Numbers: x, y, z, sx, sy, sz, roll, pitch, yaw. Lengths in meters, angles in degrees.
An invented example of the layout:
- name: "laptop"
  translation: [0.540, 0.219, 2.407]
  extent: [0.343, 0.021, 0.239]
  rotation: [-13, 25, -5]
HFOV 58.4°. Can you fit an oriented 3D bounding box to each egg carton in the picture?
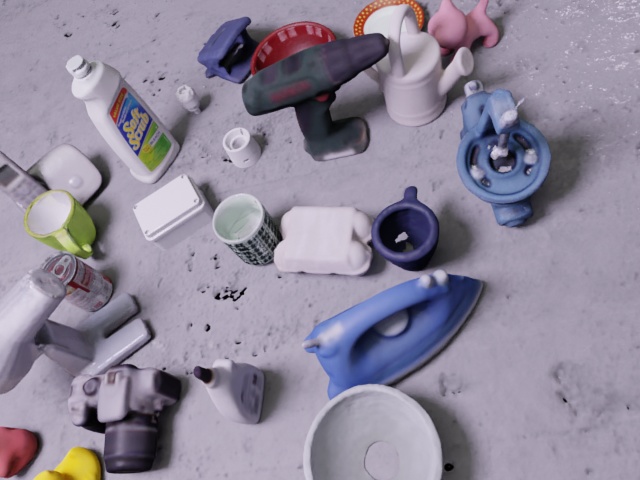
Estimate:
- name: "egg carton"
  translation: [0.008, 0.003, 0.850]
  extent: [0.150, 0.069, 0.107]
  rotation: [1, 65, 17]

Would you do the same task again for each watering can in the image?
- name: "watering can"
  translation: [0.143, -0.272, 0.872]
  extent: [0.172, 0.194, 0.101]
  rotation: [-7, 63, 14]

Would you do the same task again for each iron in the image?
- name: "iron"
  translation: [0.095, 0.096, 0.735]
  extent: [0.258, 0.142, 0.118]
  rotation: [-31, 60, 0]

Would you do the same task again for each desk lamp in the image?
- name: "desk lamp"
  translation: [-0.394, 0.133, 0.824]
  extent: [0.203, 0.214, 0.117]
  rotation: [-37, 60, -3]

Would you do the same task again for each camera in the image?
- name: "camera"
  translation: [-0.280, 0.251, 0.796]
  extent: [0.143, 0.101, 0.137]
  rotation: [-11, 62, 12]

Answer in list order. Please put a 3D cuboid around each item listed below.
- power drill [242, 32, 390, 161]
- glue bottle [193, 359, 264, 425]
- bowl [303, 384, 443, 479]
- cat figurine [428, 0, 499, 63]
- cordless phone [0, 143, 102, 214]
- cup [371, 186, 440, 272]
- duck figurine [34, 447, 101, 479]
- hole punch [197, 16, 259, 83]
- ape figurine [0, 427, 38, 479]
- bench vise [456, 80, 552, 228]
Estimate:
- name: "power drill"
  translation: [0.008, -0.214, 0.876]
  extent: [0.229, 0.209, 0.075]
  rotation: [-11, 62, 12]
- name: "glue bottle"
  translation: [-0.119, 0.187, 0.737]
  extent: [0.037, 0.173, 0.078]
  rotation: [-2, 64, 17]
- name: "bowl"
  translation: [0.068, 0.267, 0.697]
  extent: [0.167, 0.075, 0.167]
  rotation: [-7, 63, 14]
- name: "cat figurine"
  translation: [0.226, -0.349, 0.930]
  extent: [0.128, 0.118, 0.067]
  rotation: [-36, 60, -3]
- name: "cordless phone"
  translation: [-0.487, -0.119, 0.993]
  extent: [0.094, 0.185, 0.148]
  rotation: [37, 80, 29]
- name: "cup"
  translation: [0.126, -0.007, 0.804]
  extent: [0.091, 0.095, 0.118]
  rotation: [3, 65, 18]
- name: "duck figurine"
  translation: [-0.357, 0.336, 0.785]
  extent: [0.077, 0.086, 0.104]
  rotation: [7, 67, 20]
- name: "hole punch"
  translation: [-0.176, -0.363, 1.075]
  extent: [0.100, 0.091, 0.109]
  rotation: [25, 74, 26]
- name: "ape figurine"
  translation: [-0.467, 0.305, 0.831]
  extent: [0.076, 0.092, 0.077]
  rotation: [-20, 60, 7]
- name: "bench vise"
  translation: [0.223, -0.142, 0.769]
  extent: [0.121, 0.220, 0.207]
  rotation: [-31, 60, 0]
